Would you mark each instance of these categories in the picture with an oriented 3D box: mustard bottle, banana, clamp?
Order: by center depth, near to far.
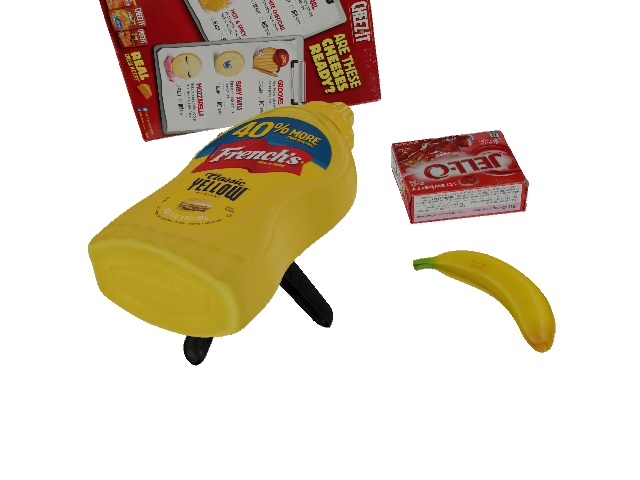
[{"bbox_3d":[-0.034,-0.026,0.598,0.096,0.058,0.191,12,40,30],"label":"mustard bottle"},{"bbox_3d":[-0.061,0.003,0.995,0.164,0.210,0.036,-4,0,-38],"label":"clamp"},{"bbox_3d":[0.177,0.053,1.061,0.069,0.037,0.198,-33,36,-18],"label":"banana"}]

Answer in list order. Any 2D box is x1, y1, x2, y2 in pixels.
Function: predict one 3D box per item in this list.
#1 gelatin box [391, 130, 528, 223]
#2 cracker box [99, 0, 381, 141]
[{"bbox_3d":[0.103,-0.049,0.798,0.089,0.030,0.073,-7,37,-4],"label":"gelatin box"},{"bbox_3d":[-0.066,-0.182,0.900,0.213,0.164,0.072,-11,44,0],"label":"cracker box"}]
